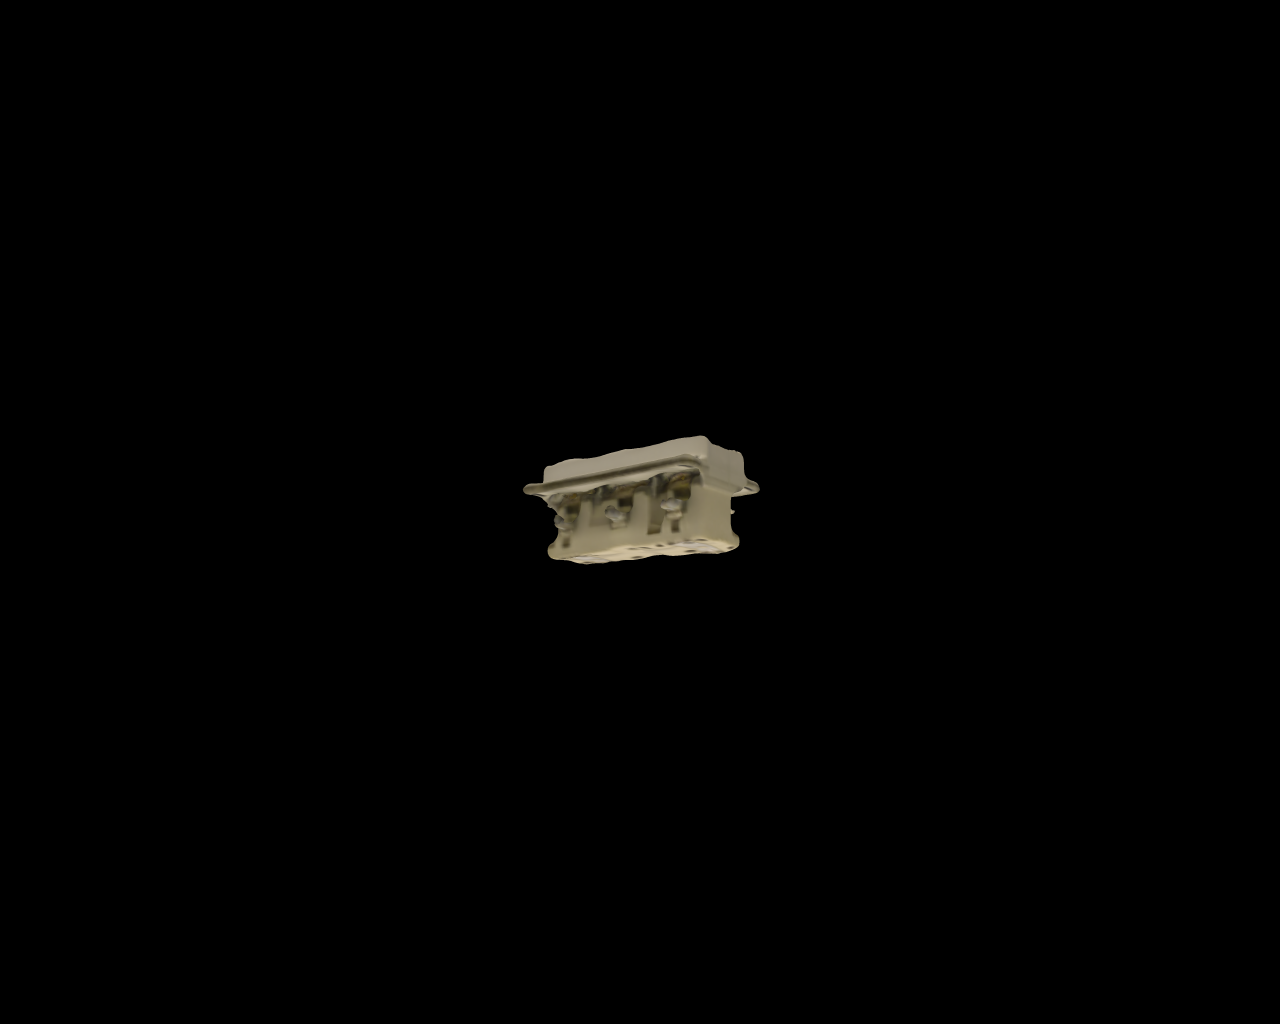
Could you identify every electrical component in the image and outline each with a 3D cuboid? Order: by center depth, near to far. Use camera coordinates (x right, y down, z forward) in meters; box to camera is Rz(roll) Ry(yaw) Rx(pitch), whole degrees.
[{"bbox_3d":[0.001,-0.003,0.650,0.121,0.063,0.079,-8,-14,35],"label":"electrical component"}]
